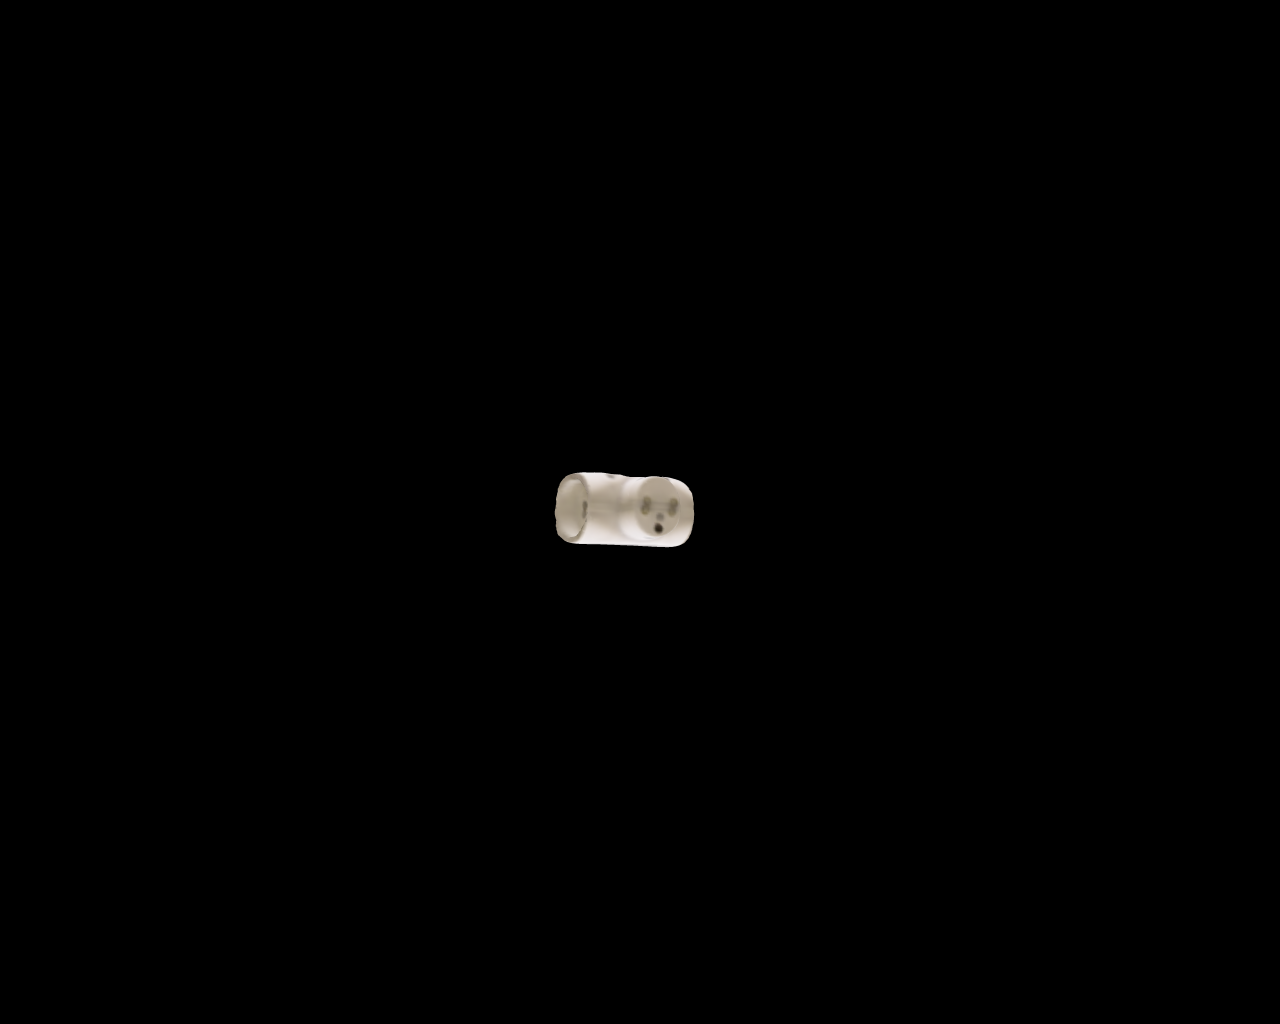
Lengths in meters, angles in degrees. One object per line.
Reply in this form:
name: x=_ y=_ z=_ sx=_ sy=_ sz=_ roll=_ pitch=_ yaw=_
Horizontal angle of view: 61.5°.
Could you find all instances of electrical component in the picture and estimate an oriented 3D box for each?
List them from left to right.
electrical component: x=0.001 y=-0.003 z=0.650 sx=0.077 sy=0.044 sz=0.079 roll=3 pitch=-6 yaw=-33
